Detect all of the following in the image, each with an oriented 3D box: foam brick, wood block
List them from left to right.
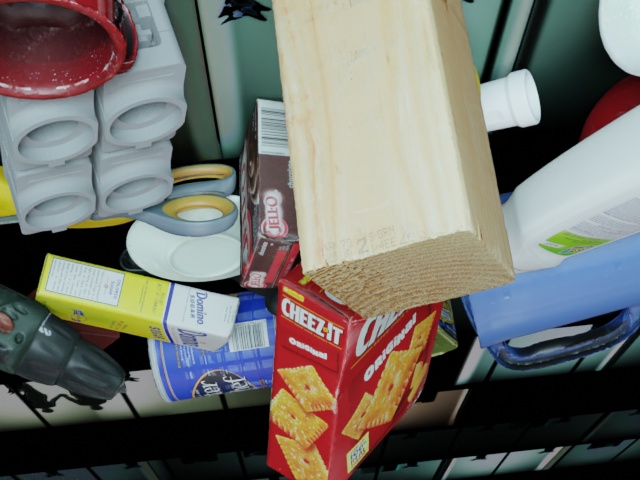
[{"bbox_3d":[-0.242,0.076,1.048,0.078,0.051,0.053,13,149,-38],"label":"foam brick"},{"bbox_3d":[0.037,-0.074,0.583,0.090,0.206,0.090,-16,155,20],"label":"wood block"}]

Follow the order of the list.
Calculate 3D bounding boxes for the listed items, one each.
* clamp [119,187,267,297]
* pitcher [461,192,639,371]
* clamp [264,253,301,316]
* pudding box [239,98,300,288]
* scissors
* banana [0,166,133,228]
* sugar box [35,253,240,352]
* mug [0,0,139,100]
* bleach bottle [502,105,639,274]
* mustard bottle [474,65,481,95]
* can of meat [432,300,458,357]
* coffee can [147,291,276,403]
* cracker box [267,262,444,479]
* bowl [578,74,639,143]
[{"bbox_3d":[-0.066,0.020,0.978,0.165,0.036,0.209,-23,146,36],"label":"clamp"},{"bbox_3d":[0.239,0.015,0.933,0.243,0.145,0.149,-13,157,7],"label":"pitcher"},{"bbox_3d":[-0.006,0.001,0.885,0.120,0.039,0.171,-26,137,-3],"label":"clamp"},{"bbox_3d":[-0.036,-0.032,0.777,0.039,0.113,0.090,6,154,-12],"label":"pudding box"},{"bbox_3d":[-0.148,-0.016,0.786,0.201,0.096,0.016,-18,127,-23],"label":"scissors"},{"bbox_3d":[-0.218,-0.038,0.811,0.070,0.037,0.197,-22,152,33],"label":"banana"},{"bbox_3d":[-0.169,0.061,0.981,0.176,0.048,0.093,16,163,-11],"label":"sugar box"},{"bbox_3d":[-0.142,-0.129,0.566,0.093,0.081,0.117,-23,151,34],"label":"mug"},{"bbox_3d":[0.190,-0.029,0.770,0.102,0.068,0.251,13,152,-34],"label":"bleach bottle"},{"bbox_3d":[0.058,-0.091,0.736,0.096,0.058,0.192,1,155,-13],"label":"mustard bottle"},{"bbox_3d":[0.100,0.066,1.076,0.057,0.084,0.102,-16,155,19],"label":"can of meat"},{"bbox_3d":[-0.095,0.106,1.091,0.140,0.103,0.103,-9,157,5],"label":"coffee can"},{"bbox_3d":[0.035,0.080,0.850,0.072,0.164,0.214,28,136,22],"label":"cracker box"},{"bbox_3d":[0.262,-0.088,0.801,0.162,0.055,0.162,-6,157,-3],"label":"bowl"}]
